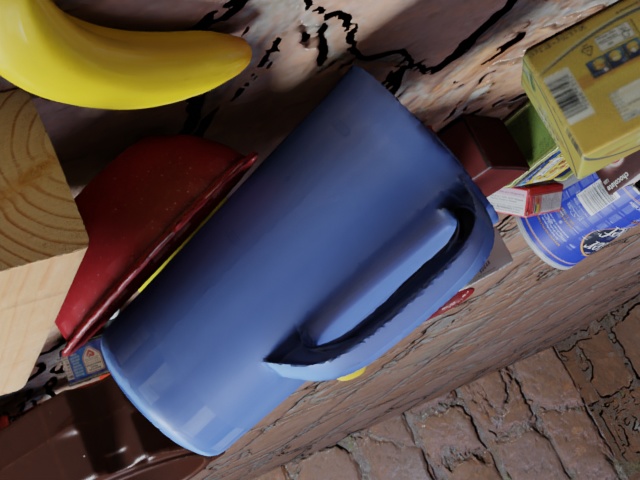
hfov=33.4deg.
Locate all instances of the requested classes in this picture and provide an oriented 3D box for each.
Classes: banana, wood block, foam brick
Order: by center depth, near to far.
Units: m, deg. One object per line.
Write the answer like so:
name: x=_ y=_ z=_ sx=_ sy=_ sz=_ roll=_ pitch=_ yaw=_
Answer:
banana: x=-0.096 y=-0.087 z=0.475 sx=0.070 sy=0.037 sz=0.197 roll=-31 pitch=165 yaw=16
wood block: x=-0.197 y=0.020 z=0.564 sx=0.090 sy=0.090 sz=0.206 roll=-17 pitch=163 yaw=-31
foam brick: x=0.130 y=-0.069 z=0.898 sx=0.051 sy=0.053 sz=0.078 roll=-36 pitch=162 yaw=31

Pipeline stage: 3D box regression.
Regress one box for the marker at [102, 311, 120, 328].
marker: x=-0.167 y=0.047 z=0.844 sx=0.020 sy=0.020 sz=0.121 roll=-22 pitch=165 yaw=-17

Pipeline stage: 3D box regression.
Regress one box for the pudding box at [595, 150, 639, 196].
pudding box: x=0.278 y=-0.105 z=0.955 sx=0.039 sy=0.090 sz=0.114 roll=-21 pitch=165 yaw=-25

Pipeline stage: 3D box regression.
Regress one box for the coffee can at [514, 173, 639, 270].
coffee can: x=0.299 y=-0.045 z=1.171 sx=0.102 sy=0.103 sz=0.141 roll=-10 pitch=157 yaw=-48

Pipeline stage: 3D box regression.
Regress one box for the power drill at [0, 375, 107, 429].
power drill: x=-0.259 y=0.160 z=1.007 sx=0.187 sy=0.057 sz=0.184 roll=-23 pitch=167 yaw=-4

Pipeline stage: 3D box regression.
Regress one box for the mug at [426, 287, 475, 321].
mug: x=0.118 y=0.036 z=1.174 sx=0.093 sy=0.081 sz=0.117 roll=-14 pitch=161 yaw=-40

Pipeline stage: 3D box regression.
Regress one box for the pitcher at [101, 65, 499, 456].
pitcher: x=-0.013 y=0.023 z=0.660 sx=0.243 sy=0.145 sz=0.149 roll=-44 pitch=174 yaw=2

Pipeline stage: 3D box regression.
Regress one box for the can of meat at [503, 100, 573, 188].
can of meat: x=0.203 y=-0.090 z=0.945 sx=0.083 sy=0.057 sz=0.102 roll=-13 pitch=160 yaw=-38

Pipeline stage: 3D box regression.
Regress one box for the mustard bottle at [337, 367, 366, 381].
mustard bottle: x=0.024 y=0.114 z=1.251 sx=0.058 sy=0.096 sz=0.192 roll=-22 pitch=165 yaw=-17

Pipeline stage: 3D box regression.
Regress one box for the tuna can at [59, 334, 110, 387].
tuna can: x=-0.182 y=0.098 z=0.928 sx=0.086 sy=0.034 sz=0.086 roll=-20 pitch=178 yaw=-1

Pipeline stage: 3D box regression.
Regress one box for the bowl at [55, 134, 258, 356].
bowl: x=-0.109 y=-0.009 z=0.616 sx=0.162 sy=0.055 sz=0.162 roll=-46 pitch=-178 yaw=2

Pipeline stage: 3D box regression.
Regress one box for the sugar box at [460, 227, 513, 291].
sugar box: x=0.097 y=0.047 z=1.061 sx=0.093 sy=0.048 sz=0.177 roll=-24 pitch=178 yaw=-43

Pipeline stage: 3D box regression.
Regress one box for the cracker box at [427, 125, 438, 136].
cracker box: x=-0.006 y=0.001 z=0.867 sx=0.163 sy=0.072 sz=0.214 roll=-18 pitch=162 yaw=-34

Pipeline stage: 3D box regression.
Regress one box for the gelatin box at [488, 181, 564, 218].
gelatin box: x=0.175 y=-0.043 z=1.015 sx=0.089 sy=0.030 sz=0.073 roll=12 pitch=-167 yaw=36
